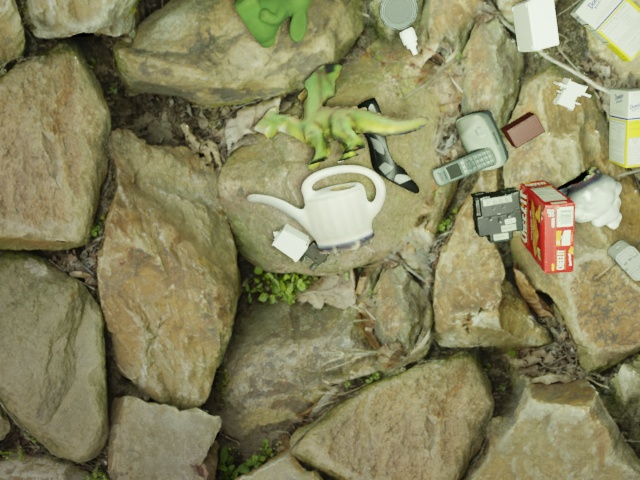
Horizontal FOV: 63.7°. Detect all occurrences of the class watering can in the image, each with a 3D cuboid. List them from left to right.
[{"bbox_3d":[0.004,-0.066,1.315,0.347,0.105,0.222,-13,103,5],"label":"watering can"}]

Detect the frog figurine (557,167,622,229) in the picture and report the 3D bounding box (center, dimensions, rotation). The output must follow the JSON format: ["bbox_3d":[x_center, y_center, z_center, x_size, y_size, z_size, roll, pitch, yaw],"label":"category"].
[{"bbox_3d":[0.675,-0.086,1.254,0.138,0.122,0.159,-36,91,-5],"label":"frog figurine"}]

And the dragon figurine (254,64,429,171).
[{"bbox_3d":[0.032,-0.305,1.216,0.408,0.122,0.244,-17,82,20],"label":"dragon figurine"}]
